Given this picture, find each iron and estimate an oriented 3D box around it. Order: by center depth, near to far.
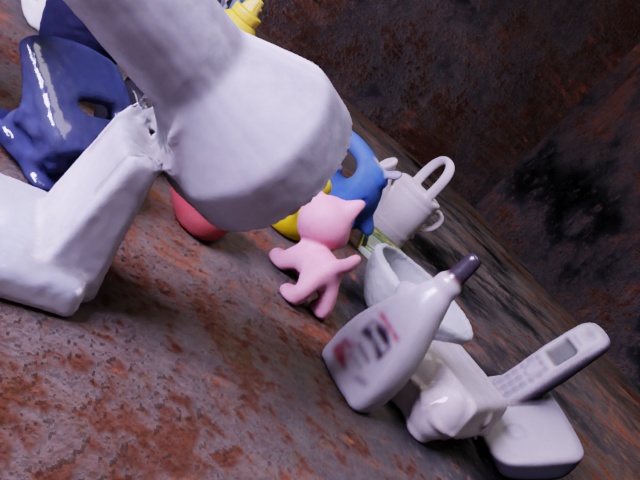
[{"bbox_3d":[0.009,-0.128,0.912,0.258,0.141,0.119,49,18,21],"label":"iron"}]

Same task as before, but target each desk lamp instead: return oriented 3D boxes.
[{"bbox_3d":[-0.112,-0.059,0.337,0.204,0.213,0.117,28,22,-41],"label":"desk lamp"}]

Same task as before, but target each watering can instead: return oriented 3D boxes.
[{"bbox_3d":[0.178,-0.087,1.104,0.174,0.194,0.100,28,22,-41],"label":"watering can"}]

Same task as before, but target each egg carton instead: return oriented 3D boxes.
[{"bbox_3d":[0.132,0.161,0.604,0.151,0.069,0.107,19,28,-53],"label":"egg carton"}]

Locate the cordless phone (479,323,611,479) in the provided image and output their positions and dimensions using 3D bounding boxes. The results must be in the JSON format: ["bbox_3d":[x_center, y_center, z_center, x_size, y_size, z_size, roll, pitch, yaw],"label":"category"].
[{"bbox_3d":[0.266,0.181,0.657,0.094,0.185,0.147,36,18,-21],"label":"cordless phone"}]

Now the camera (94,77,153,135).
[{"bbox_3d":[-0.168,-0.139,0.605,0.143,0.100,0.137,49,18,19],"label":"camera"}]

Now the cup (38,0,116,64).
[{"bbox_3d":[-0.255,-0.208,0.588,0.117,0.095,0.092,52,19,28],"label":"cup"}]

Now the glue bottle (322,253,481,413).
[{"bbox_3d":[0.078,0.074,0.514,0.037,0.173,0.078,23,25,-49],"label":"glue bottle"}]

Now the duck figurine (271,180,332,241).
[{"bbox_3d":[-0.023,-0.052,0.749,0.077,0.086,0.105,44,17,6],"label":"duck figurine"}]

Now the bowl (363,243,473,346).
[{"bbox_3d":[0.111,0.086,0.731,0.168,0.074,0.167,39,17,-14],"label":"bowl"}]

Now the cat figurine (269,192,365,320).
[{"bbox_3d":[0.006,0.002,0.624,0.067,0.117,0.127,30,21,-36],"label":"cat figurine"}]

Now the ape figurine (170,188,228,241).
[{"bbox_3d":[-0.099,-0.050,0.560,0.078,0.092,0.076,34,19,-27],"label":"ape figurine"}]

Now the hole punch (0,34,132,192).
[{"bbox_3d":[-0.192,-0.096,0.462,0.101,0.091,0.109,46,17,11],"label":"hole punch"}]

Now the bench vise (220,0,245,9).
[{"bbox_3d":[-0.152,-0.363,0.986,0.207,0.219,0.121,42,16,-3],"label":"bench vise"}]
